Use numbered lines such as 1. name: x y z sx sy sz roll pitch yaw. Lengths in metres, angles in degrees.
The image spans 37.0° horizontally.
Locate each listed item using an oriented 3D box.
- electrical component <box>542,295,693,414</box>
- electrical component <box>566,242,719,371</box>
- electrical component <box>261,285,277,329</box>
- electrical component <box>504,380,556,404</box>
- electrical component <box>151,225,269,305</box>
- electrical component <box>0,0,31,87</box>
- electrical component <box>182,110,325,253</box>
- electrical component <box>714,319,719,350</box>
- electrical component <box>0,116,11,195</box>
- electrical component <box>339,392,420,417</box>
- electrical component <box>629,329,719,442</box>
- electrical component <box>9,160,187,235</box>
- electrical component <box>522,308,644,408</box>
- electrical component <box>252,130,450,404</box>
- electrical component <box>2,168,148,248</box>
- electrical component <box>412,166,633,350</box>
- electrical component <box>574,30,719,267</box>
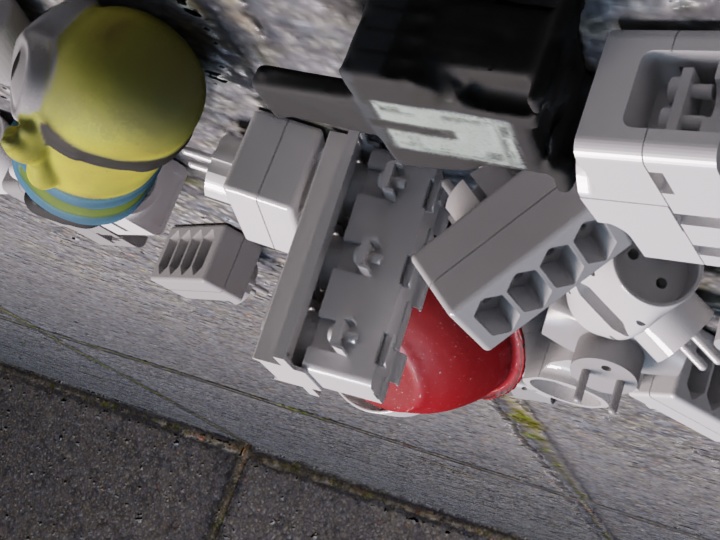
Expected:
1. electrical component: 0.137 0.041 0.584 0.077 0.079 0.043 17 151 12
2. electrical component: 0.145 0.018 0.527 0.079 0.043 0.077 47 167 7
3. electrical component: -0.030 0.040 0.838 0.096 0.061 0.062 30 163 -32
4. electrical component: 0.104 0.060 0.769 0.077 0.043 0.079 14 164 22
5. electrical component: -0.105 0.003 0.832 0.076 0.047 0.083 31 162 -34
6. electrical component: -0.180 -0.113 0.531 0.040 0.040 0.078 18 165 9
7. electrical component: -0.060 -0.050 0.581 0.076 0.047 0.083 19 165 8
8. electrical component: 0.186 0.017 0.496 0.040 0.046 0.040 19 166 5
9. electrical component: -0.250 -0.076 0.749 0.043 0.043 0.081 16 165 15
10. electrical component: 0.023 0.053 0.755 0.099 0.099 0.064 11 169 31
11. electrical component: 0.200 0.071 0.670 0.083 0.047 0.076 28 164 -26
12. electrical component: -0.160 -0.061 0.669 0.089 0.050 0.056 32 161 -38
13. electrical component: 0.135 0.050 0.666 0.050 0.055 0.089 24 165 -13
14. electrical component: 0.000 0.000 0.536 0.063 0.121 0.078 14 164 15
15. electrical component: -0.187 -0.056 0.726 0.056 0.050 0.089 5 159 45
16. electrical component: 0.064 -0.022 0.486 0.047 0.083 0.075 42 -167 -54
17. electrical component: 0.113 -0.040 0.378 0.056 0.050 0.089 10 162 35
